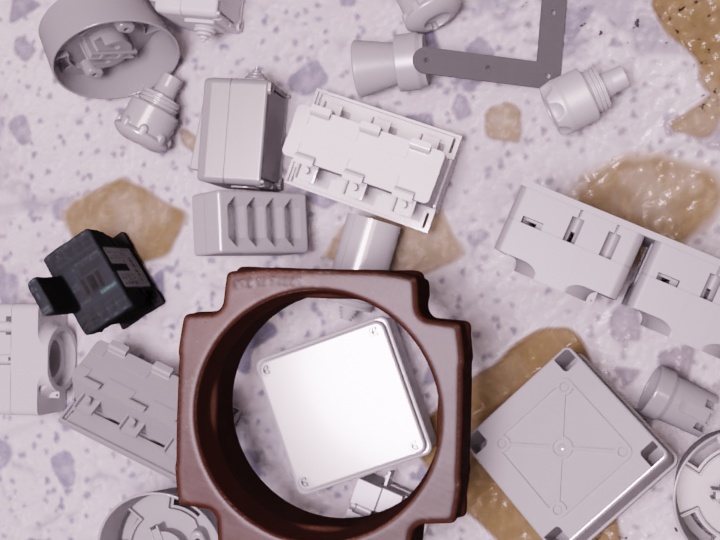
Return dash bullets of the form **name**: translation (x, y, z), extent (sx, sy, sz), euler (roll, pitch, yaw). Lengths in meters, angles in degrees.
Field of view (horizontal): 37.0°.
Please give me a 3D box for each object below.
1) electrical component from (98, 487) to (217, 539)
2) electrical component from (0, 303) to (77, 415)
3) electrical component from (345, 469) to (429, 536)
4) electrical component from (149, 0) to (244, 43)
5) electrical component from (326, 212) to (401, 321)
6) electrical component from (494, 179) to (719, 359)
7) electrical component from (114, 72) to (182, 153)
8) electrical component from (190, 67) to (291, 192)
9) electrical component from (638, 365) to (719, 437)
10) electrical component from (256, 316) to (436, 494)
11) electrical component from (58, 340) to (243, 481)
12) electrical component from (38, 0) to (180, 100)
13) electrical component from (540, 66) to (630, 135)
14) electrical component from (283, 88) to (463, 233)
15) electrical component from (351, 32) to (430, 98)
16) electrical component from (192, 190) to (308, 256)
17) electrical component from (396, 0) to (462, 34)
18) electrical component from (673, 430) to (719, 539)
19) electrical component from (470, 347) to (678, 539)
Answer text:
- **electrical component**: translation (-0.151, 0.219, 0.848), extent (0.099, 0.064, 0.099), euler (0, 89, 11)
- **electrical component**: translation (-0.270, 0.072, 0.883), extent (0.056, 0.050, 0.089), euler (0, 88, 12)
- **electrical component**: translation (0.022, 0.189, 0.825), extent (0.055, 0.048, 0.066), euler (20, 92, 19)
- **electrical component**: translation (-0.128, -0.230, 0.857), extent (0.061, 0.062, 0.096), euler (7, 90, 11)
- **electrical component**: translation (0.000, 0.000, 0.835), extent (0.043, 0.043, 0.081), euler (17, 92, 11)
- **electrical component**: translation (0.193, 0.004, 0.765), extent (0.186, 0.105, 0.060), euler (24, 93, 11)
- **electrical component**: translation (-0.166, -0.129, 0.872), extent (0.048, 0.048, 0.062), euler (27, 87, 11)
- **electrical component**: translation (-0.094, -0.112, 0.847), extent (0.061, 0.062, 0.096), euler (4, 90, 11)
- **electrical component**: translation (0.234, 0.097, 0.789), extent (0.046, 0.040, 0.040), euler (26, 94, 5)
- **electrical component**: translation (-0.009, 0.103, 0.828), extent (0.109, 0.056, 0.108), euler (-20, 85, 10)
- **electrical component**: translation (-0.165, 0.108, 0.848), extent (0.121, 0.063, 0.078), euler (24, 52, 11)
- **electrical component**: translation (-0.201, -0.181, 0.854), extent (0.099, 0.099, 0.064), euler (-31, 77, 9)
- **electrical component**: translation (0.170, -0.131, 0.805), extent (0.062, 0.043, 0.043), euler (-26, 84, 8)
- **electrical component**: translation (0.007, -0.086, 0.826), extent (0.121, 0.063, 0.078), euler (20, 92, 11)
- **electrical component**: translation (0.024, -0.159, 0.834), extent (0.055, 0.045, 0.045), euler (-6, 87, 10)
- **electrical component**: translation (-0.097, -0.034, 0.845), extent (0.076, 0.083, 0.047), euler (-5, 87, 49)
- **electrical component**: translation (0.047, -0.218, 0.832), extent (0.048, 0.048, 0.062), euler (-27, 77, 9)
- **electrical component**: translation (0.271, 0.160, 0.766), extent (0.099, 0.064, 0.099), euler (0, 89, 11)
- **electrical component**: translation (0.152, 0.131, 0.781), extent (0.109, 0.056, 0.108), euler (-44, 64, 7)
